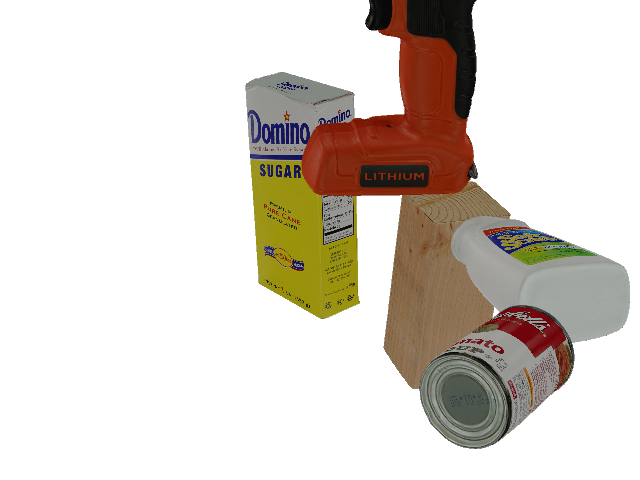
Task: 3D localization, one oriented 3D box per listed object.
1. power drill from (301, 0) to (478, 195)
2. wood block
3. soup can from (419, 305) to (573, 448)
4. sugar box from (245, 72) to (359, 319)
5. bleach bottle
[{"bbox_3d":[0.032,-0.116,0.612,0.184,0.188,0.057,0,37,-7],"label":"power drill"},{"bbox_3d":[0.134,0.049,1.173,0.090,0.206,0.090,-5,29,-18],"label":"wood block"},{"bbox_3d":[0.120,0.091,0.723,0.069,0.068,0.102,0,15,37],"label":"soup can"},{"bbox_3d":[-0.014,-0.036,0.837,0.048,0.176,0.093,-21,29,-32],"label":"sugar box"},{"bbox_3d":[0.174,0.022,0.964,0.102,0.068,0.251,-6,15,-13],"label":"bleach bottle"}]
